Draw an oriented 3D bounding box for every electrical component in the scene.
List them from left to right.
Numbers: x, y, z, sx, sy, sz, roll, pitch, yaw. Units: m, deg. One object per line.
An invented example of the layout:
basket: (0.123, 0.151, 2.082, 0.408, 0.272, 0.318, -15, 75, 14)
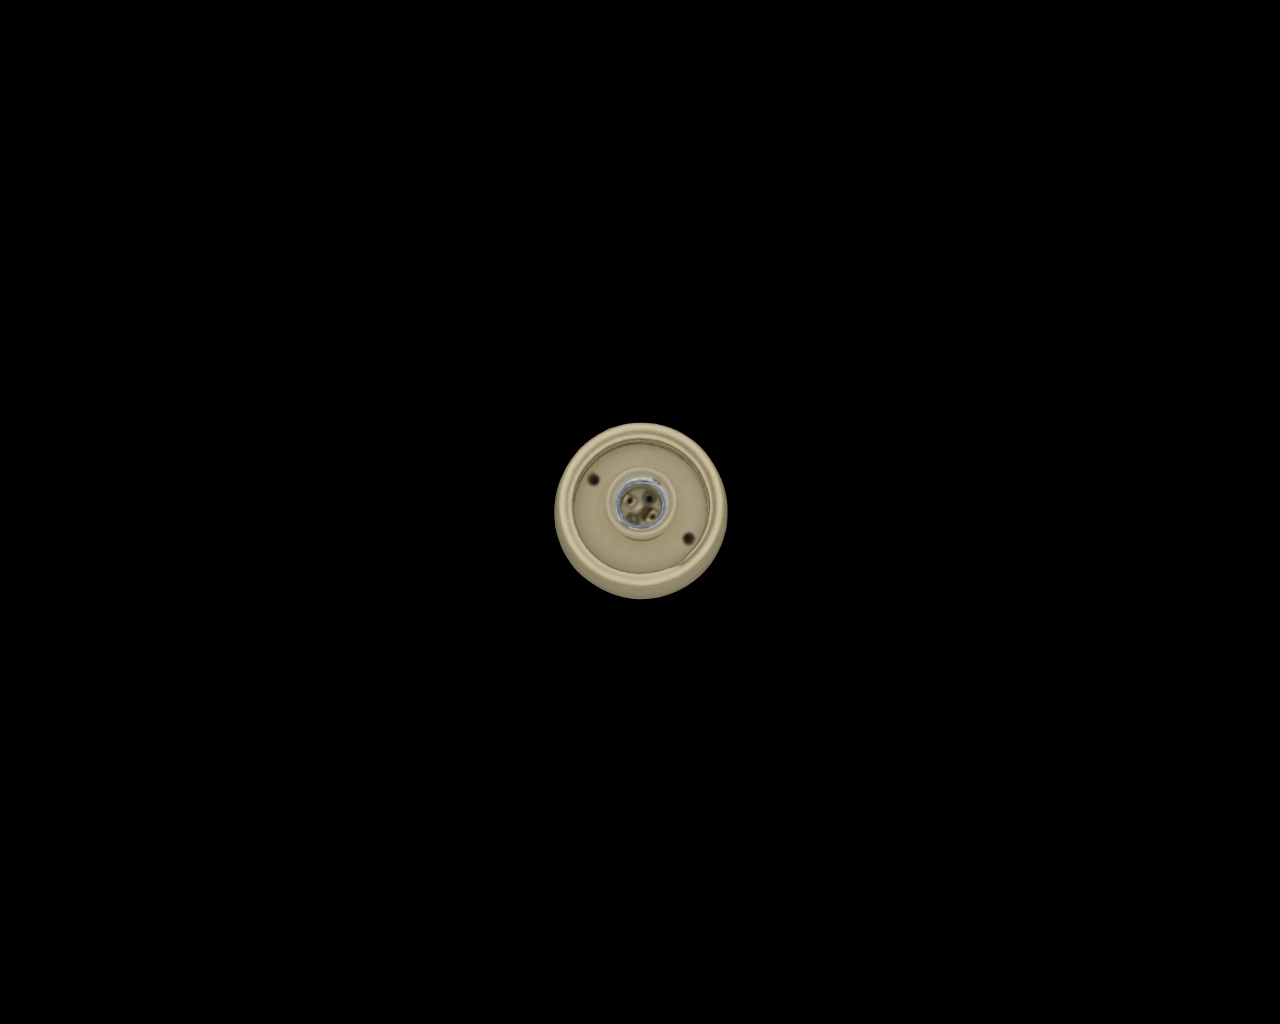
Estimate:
electrical component: (0.001, -0.003, 0.650, 0.108, 0.108, 0.060, 0, -8, 0)
